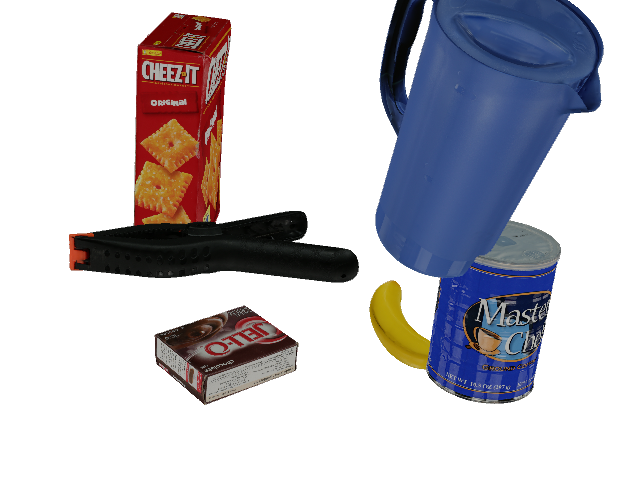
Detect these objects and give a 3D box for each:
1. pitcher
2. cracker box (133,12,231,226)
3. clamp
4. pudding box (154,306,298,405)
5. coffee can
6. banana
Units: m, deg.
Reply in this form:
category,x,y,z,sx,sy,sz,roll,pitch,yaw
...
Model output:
category,x,y,z,sx,sy,sz,roll,pitch,yaw
pitcher,0.117,-0.091,0.880,0.145,0.149,0.243,8,-44,-9
cracker box,-0.136,-0.103,1.062,0.072,0.214,0.164,6,23,1
clamp,-0.081,0.007,0.810,0.209,0.036,0.165,-3,12,-21
pudding box,-0.092,0.110,1.045,0.113,0.039,0.090,-19,32,-35
coffee can,0.156,0.063,0.977,0.103,0.140,0.103,5,23,-2
banana,0.093,0.098,1.218,0.069,0.037,0.198,5,23,-24
